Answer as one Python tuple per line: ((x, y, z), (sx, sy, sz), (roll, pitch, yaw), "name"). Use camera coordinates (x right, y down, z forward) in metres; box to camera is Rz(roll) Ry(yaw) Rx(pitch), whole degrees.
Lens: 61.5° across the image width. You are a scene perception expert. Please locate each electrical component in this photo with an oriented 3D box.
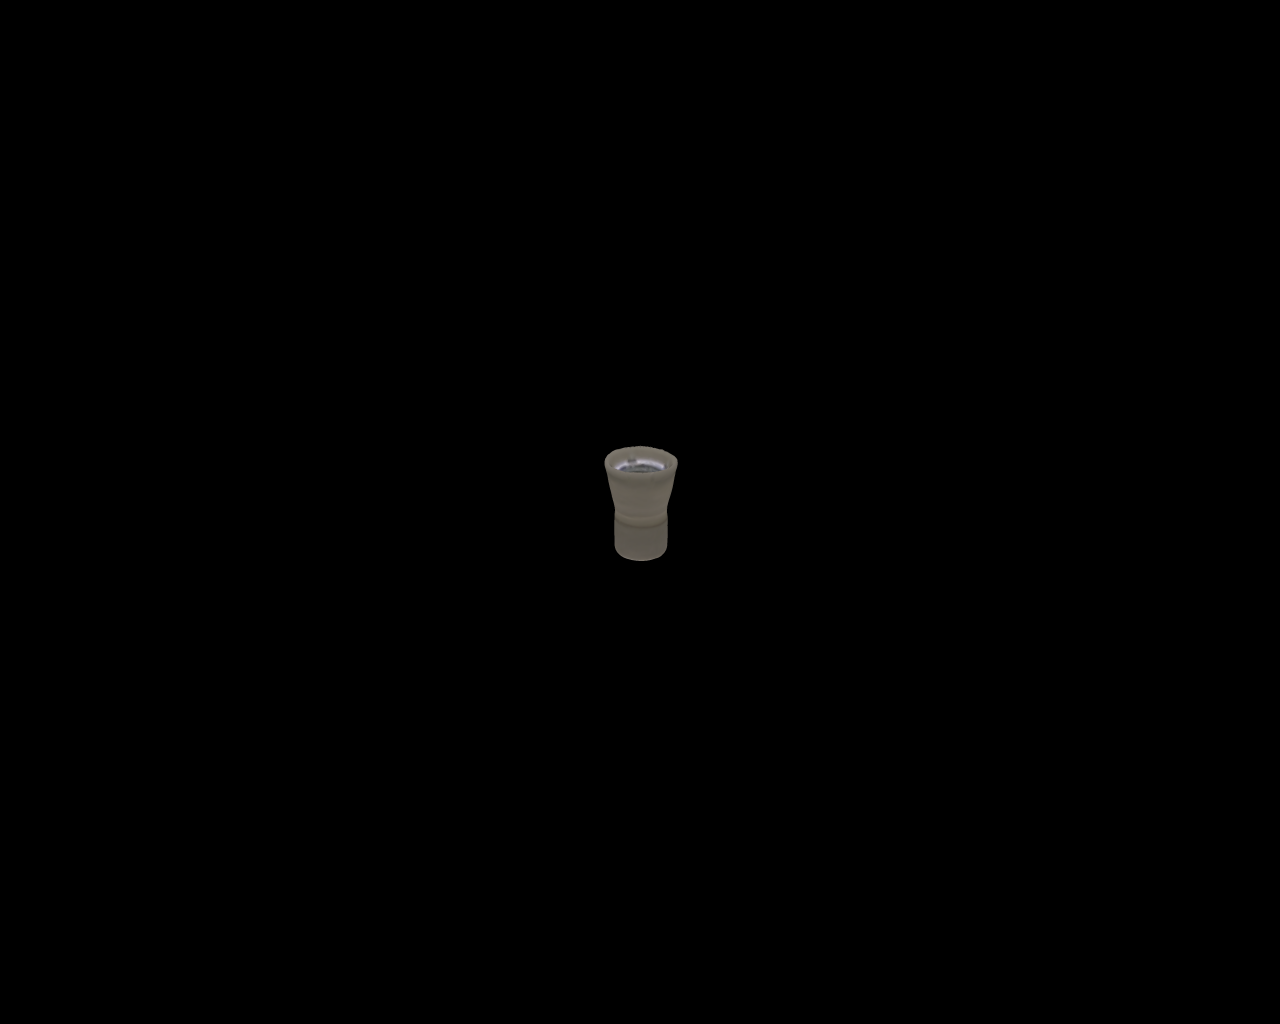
((0.001, -0.003, 0.650), (0.044, 0.065, 0.044), (0, 27, 0), "electrical component")
